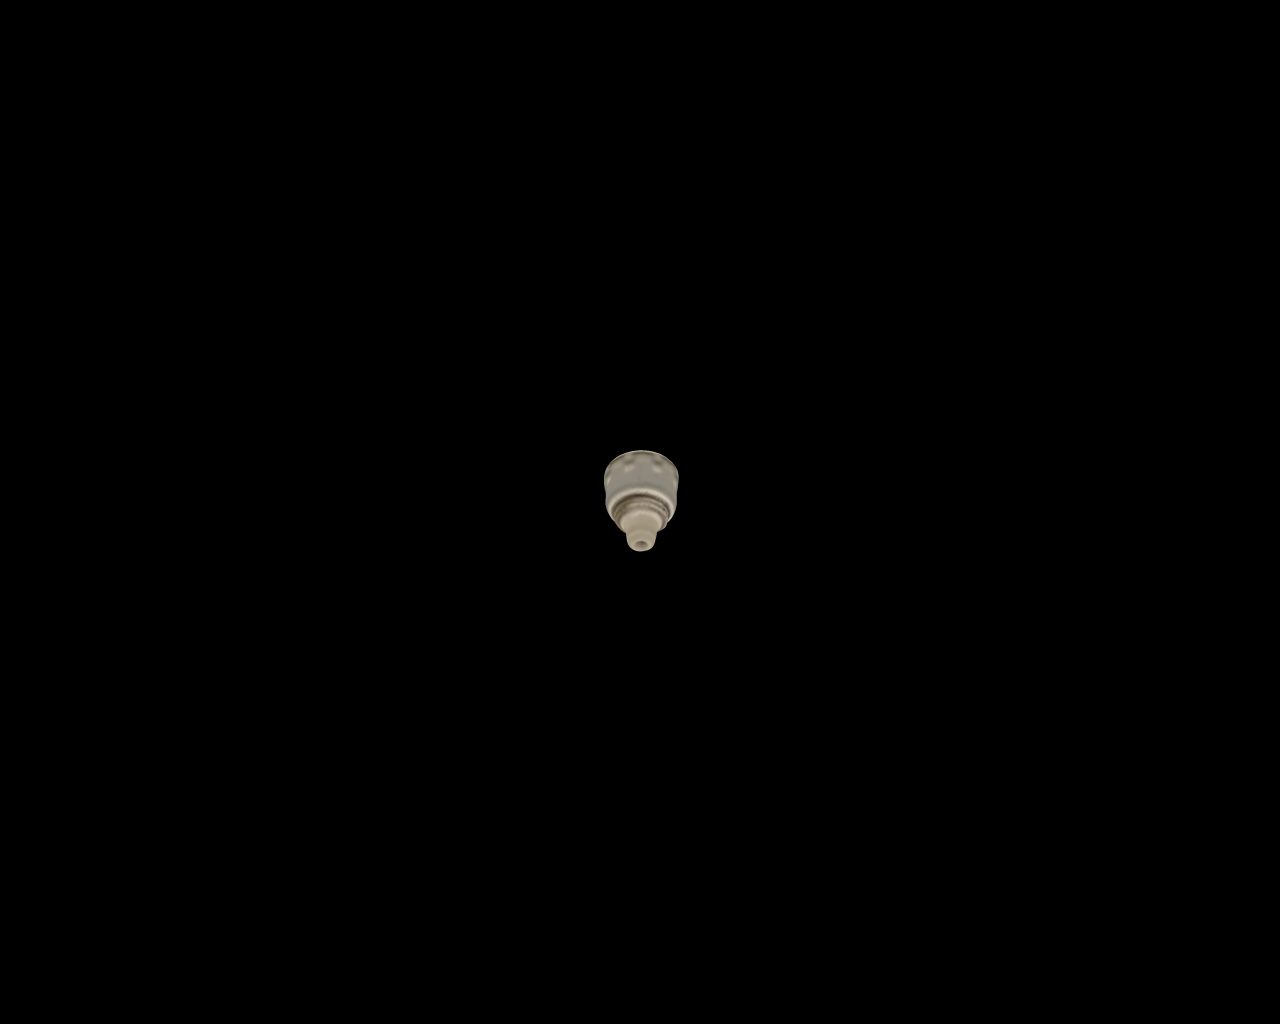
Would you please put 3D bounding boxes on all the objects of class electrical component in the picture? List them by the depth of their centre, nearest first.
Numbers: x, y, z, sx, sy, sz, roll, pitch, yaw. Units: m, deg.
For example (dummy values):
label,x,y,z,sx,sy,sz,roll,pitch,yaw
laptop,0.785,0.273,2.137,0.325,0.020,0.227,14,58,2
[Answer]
label,x,y,z,sx,sy,sz,roll,pitch,yaw
electrical component,0.001,-0.003,0.650,0.048,0.062,0.048,0,-41,0
